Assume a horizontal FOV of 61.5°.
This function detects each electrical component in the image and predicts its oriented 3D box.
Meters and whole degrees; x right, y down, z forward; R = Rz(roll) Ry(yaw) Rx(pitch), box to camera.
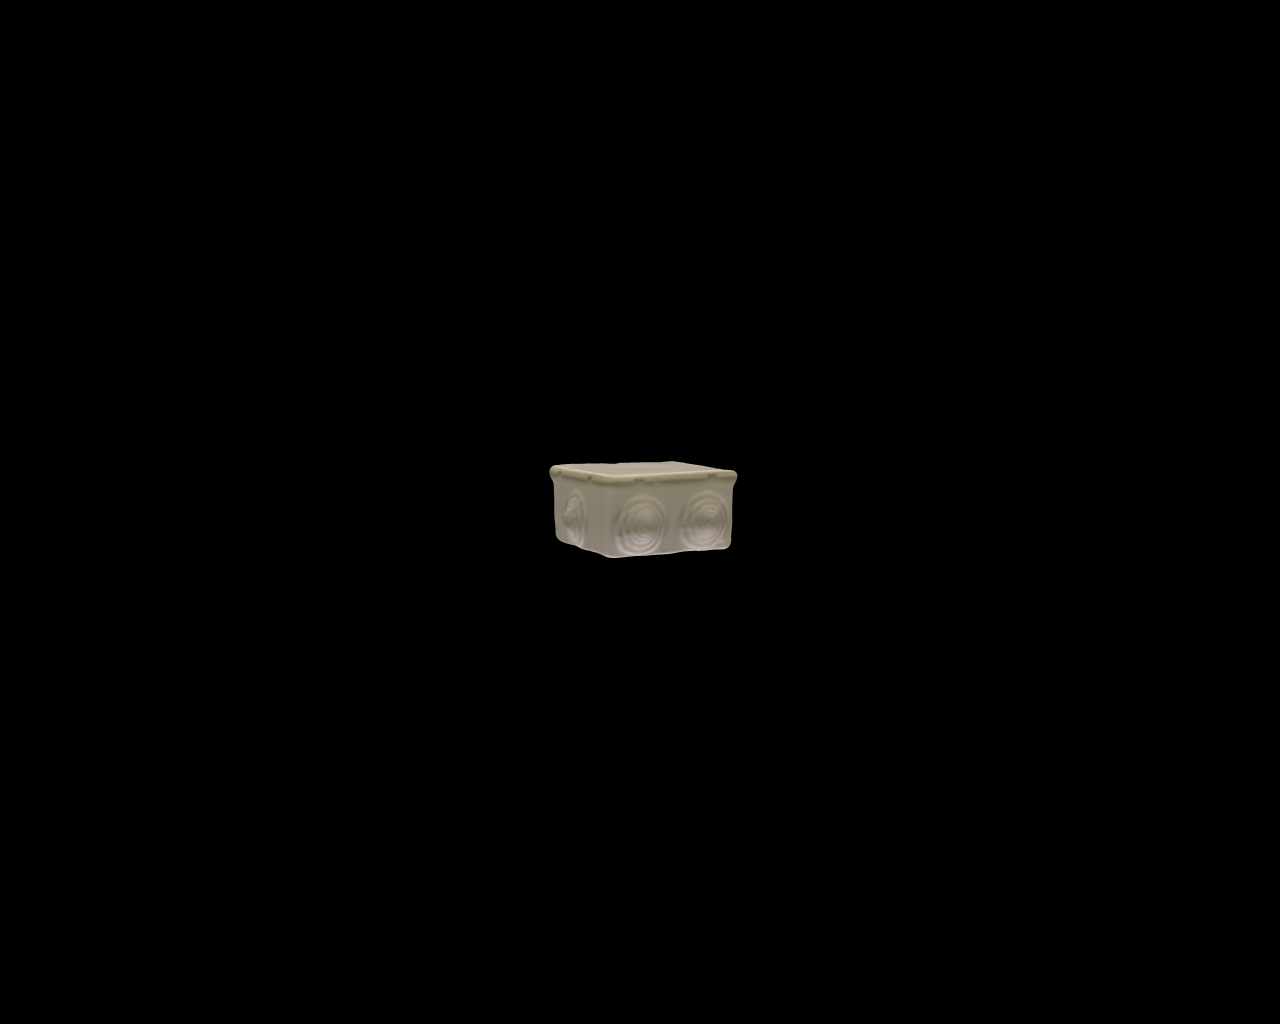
[{"bbox_3d":[0.001,-0.003,0.650,0.100,0.048,0.100,-3,8,-26],"label":"electrical component"}]
